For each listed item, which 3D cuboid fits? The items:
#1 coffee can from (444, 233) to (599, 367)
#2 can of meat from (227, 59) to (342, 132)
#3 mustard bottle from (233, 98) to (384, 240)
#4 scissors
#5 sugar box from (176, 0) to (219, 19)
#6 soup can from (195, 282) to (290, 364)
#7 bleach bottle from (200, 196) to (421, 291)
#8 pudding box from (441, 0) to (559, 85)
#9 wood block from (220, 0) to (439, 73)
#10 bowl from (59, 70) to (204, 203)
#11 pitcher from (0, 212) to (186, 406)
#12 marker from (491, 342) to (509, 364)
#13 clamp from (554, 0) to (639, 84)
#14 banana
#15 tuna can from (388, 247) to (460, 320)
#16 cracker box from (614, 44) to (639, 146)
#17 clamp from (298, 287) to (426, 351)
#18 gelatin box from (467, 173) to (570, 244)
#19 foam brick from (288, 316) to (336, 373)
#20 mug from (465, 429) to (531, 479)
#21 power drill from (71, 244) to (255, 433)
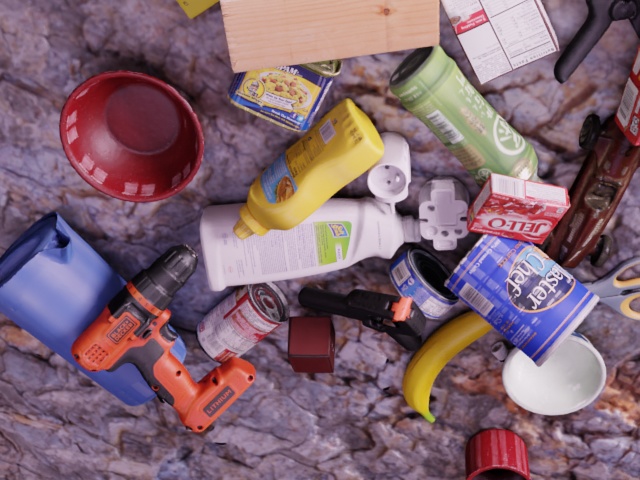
[{"bbox_3d":[0.225,0.058,1.195,0.140,0.102,0.103,41,120,11],"label":"coffee can"},{"bbox_3d":[-0.040,-0.173,1.142,0.102,0.057,0.084,24,123,-7],"label":"can of meat"},{"bbox_3d":[-0.021,-0.065,1.164,0.192,0.096,0.058,-39,127,15],"label":"mustard bottle"},{"bbox_3d":[0.324,0.075,1.273,0.202,0.016,0.096,-21,117,18],"label":"scissors"},{"bbox_3d":[-0.085,-0.308,1.070,0.176,0.048,0.093,-28,115,23],"label":"sugar box"},{"bbox_3d":[-0.096,0.099,1.307,0.068,0.068,0.102,42,118,-18],"label":"soup can"},{"bbox_3d":[-0.008,0.002,1.241,0.251,0.068,0.102,-3,120,6],"label":"bleach bottle"},{"bbox_3d":[0.182,-0.227,1.093,0.090,0.039,0.113,-22,118,19],"label":"pudding box"},{"bbox_3d":[0.008,-0.237,1.047,0.206,0.090,0.091,-7,136,0],"label":"wood block"},{"bbox_3d":[-0.205,-0.124,1.191,0.162,0.055,0.162,3,121,5],"label":"bowl"},{"bbox_3d":[-0.287,0.094,1.300,0.145,0.149,0.242,-45,113,-2],"label":"pitcher"},{"bbox_3d":[0.257,0.173,1.339,0.020,0.020,0.121,-35,112,24],"label":"marker"},{"bbox_3d":[0.293,-0.231,1.077,0.120,0.039,0.171,-11,120,1],"label":"clamp"},{"bbox_3d":[0.152,0.148,1.329,0.069,0.037,0.198,12,126,-24],"label":"banana"},{"bbox_3d":[0.122,0.049,1.240,0.086,0.086,0.034,37,116,-15],"label":"tuna can"},{"bbox_3d":[0.425,-0.167,1.063,0.213,0.072,0.164,5,122,-8],"label":"cracker box"},{"bbox_3d":[0.075,0.090,1.233,0.164,0.210,0.036,24,78,-15],"label":"clamp"},{"bbox_3d":[0.210,-0.032,1.139,0.089,0.030,0.073,11,145,-10],"label":"gelatin box"},{"bbox_3d":[-0.009,0.129,1.303,0.051,0.053,0.078,0,160,5],"label":"foam brick"},{"bbox_3d":[0.234,0.309,1.387,0.093,0.081,0.117,-19,117,17],"label":"mug"},{"bbox_3d":[-0.164,0.119,1.239,0.184,0.057,0.187,-44,110,4],"label":"power drill"}]
